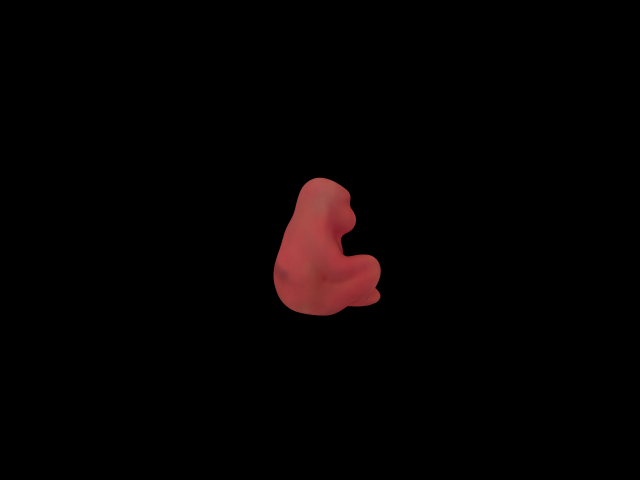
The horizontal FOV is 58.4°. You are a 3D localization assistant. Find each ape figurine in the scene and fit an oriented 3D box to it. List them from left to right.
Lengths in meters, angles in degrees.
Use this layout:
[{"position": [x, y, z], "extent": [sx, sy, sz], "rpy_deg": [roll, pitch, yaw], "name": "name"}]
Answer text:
[{"position": [0.004, 0.001, 0.400], "extent": [0.076, 0.092, 0.077], "rpy_deg": [-8, 28, -16], "name": "ape figurine"}]
